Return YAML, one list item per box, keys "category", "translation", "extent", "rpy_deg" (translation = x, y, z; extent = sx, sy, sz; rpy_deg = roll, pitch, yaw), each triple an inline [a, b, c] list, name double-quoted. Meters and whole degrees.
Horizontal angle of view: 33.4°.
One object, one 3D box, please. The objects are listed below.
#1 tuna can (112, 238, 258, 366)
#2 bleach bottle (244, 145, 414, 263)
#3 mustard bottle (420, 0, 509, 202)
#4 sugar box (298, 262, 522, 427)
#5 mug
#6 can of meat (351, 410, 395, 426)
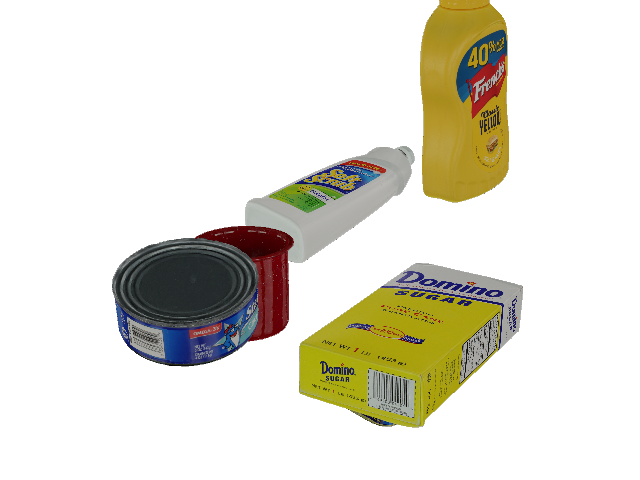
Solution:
- category: "tuna can"
  translation: [-0.079, 0.036, 0.635]
  extent: [0.086, 0.034, 0.086]
  rpy_deg: [0, 34, 0]
- category: "bleach bottle"
  translation: [0.026, -0.062, 1.355]
  extent: [0.103, 0.068, 0.250]
  rpy_deg: [25, 43, 34]
- category: "mustard bottle"
  translation: [0.121, -0.135, 0.888]
  extent: [0.058, 0.192, 0.096]
  rpy_deg: [17, 33, 38]
- category: "sugar box"
  translation: [0.069, 0.067, 0.760]
  extent: [0.093, 0.048, 0.175]
  rpy_deg: [13, 26, 28]
- category: "mug"
  translation: [-0.082, 0.040, 0.961]
  extent: [0.117, 0.081, 0.093]
  rpy_deg: [-3, 19, -7]
- category: "can of meat"
  translation: [0.060, 0.156, 1.234]
  extent: [0.102, 0.084, 0.057]
  rpy_deg: [25, 31, 37]
